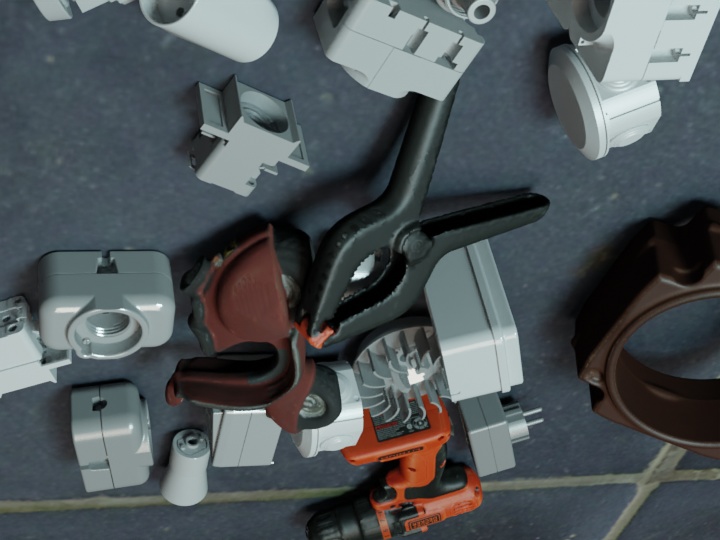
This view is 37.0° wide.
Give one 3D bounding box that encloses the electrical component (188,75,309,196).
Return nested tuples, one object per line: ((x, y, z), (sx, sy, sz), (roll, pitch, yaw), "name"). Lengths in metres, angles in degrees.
((-0.078, -0.086, 0.712), (0.081, 0.042, 0.064), (20, 129, -33), "electrical component")

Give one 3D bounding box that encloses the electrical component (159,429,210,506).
((-0.155, 0.175, 0.970), (0.044, 0.044, 0.065), (1, 131, -19), "electrical component")

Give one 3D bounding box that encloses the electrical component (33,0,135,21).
((-0.157, -0.169, 0.597), (0.055, 0.048, 0.066), (-25, 138, -1), "electrical component")

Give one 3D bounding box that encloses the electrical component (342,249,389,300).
((0.000, 0.000, 0.820), (0.047, 0.055, 0.055), (3, 135, -15), "electrical component")

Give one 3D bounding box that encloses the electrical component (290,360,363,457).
((-0.033, 0.116, 0.915), (0.051, 0.080, 0.080), (-7, 138, -18), "electrical component")

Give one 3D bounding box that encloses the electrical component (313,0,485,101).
((0.022, -0.146, 0.671), (0.089, 0.050, 0.055), (15, 130, -30), "electrical component")

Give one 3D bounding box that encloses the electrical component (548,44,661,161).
((0.163, -0.119, 0.724), (0.051, 0.080, 0.080), (-21, 138, -2), "electrical component")

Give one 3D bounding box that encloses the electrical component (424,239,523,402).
((0.085, 0.036, 0.839), (0.057, 0.113, 0.078), (-13, 138, 2), "electrical component")

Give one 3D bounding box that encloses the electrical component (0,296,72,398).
((-0.262, 0.056, 0.808), (0.081, 0.042, 0.063), (-16, 135, -1), "electrical component")

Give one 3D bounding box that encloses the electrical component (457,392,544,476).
((0.138, 0.148, 1.024), (0.076, 0.047, 0.083), (-17, 138, 1), "electrical component")

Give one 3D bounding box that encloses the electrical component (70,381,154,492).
((-0.207, 0.140, 0.905), (0.059, 0.053, 0.095), (-7, 137, -10), "electrical component")

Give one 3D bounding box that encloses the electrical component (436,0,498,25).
((0.065, -0.172, 0.648), (0.043, 0.062, 0.043), (-9, 137, -8), "electrical component")

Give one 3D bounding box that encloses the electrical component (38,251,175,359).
((-0.185, 0.025, 0.784), (0.095, 0.059, 0.053), (-1, 136, -16), "electrical component")

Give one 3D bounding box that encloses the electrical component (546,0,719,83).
((0.137, -0.183, 0.592), (0.062, 0.150, 0.089), (-5, 137, -14), "electrical component")

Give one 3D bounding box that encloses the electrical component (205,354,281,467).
((-0.102, 0.124, 0.914), (0.061, 0.061, 0.096), (1, 136, -18), "electrical component")

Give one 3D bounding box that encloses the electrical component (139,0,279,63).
((-0.079, -0.167, 0.617), (0.077, 0.044, 0.079), (10, 103, -61), "electrical component")
